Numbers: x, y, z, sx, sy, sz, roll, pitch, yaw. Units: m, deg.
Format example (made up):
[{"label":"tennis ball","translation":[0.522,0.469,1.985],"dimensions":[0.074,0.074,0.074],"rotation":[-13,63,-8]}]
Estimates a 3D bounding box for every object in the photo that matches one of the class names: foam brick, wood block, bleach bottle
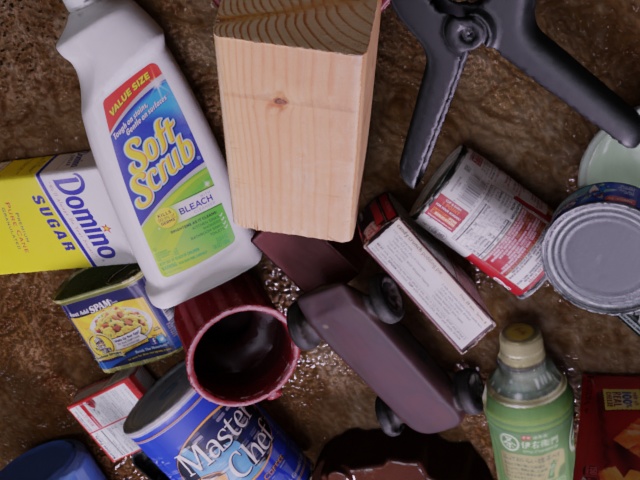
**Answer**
[{"label":"foam brick","translation":[-0.005,0.001,0.835],"dimensions":[0.078,0.053,0.051],"rotation":[45,123,-9]},{"label":"wood block","translation":[-0.012,-0.092,0.704],"dimensions":[0.091,0.090,0.206],"rotation":[9,150,4]},{"label":"bleach bottle","translation":[-0.137,-0.078,0.816],"dimensions":[0.102,0.068,0.251],"rotation":[-26,110,-4]}]

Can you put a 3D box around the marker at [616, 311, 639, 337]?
[{"label":"marker","translation":[0.235,0.056,0.807],"dimensions":[0.121,0.020,0.020],"rotation":[41,123,-7]}]

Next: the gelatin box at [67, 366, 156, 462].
[{"label":"gelatin box","translation":[-0.182,0.162,1.003],"dimensions":[0.089,0.030,0.073],"rotation":[-27,109,30]}]

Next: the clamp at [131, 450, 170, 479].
[{"label":"clamp","translation":[-0.111,0.259,0.988],"dimensions":[0.171,0.120,0.039],"rotation":[26,114,-3]}]

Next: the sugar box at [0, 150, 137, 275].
[{"label":"sugar box","translation":[-0.237,-0.021,0.904],"dimensions":[0.176,0.048,0.093],"rotation":[-4,119,22]}]

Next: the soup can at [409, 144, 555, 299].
[{"label":"soup can","translation":[0.125,-0.014,0.774],"dimensions":[0.102,0.068,0.069],"rotation":[36,124,-3]}]

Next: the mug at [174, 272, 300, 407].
[{"label":"mug","translation":[-0.066,0.083,0.873],"dimensions":[0.093,0.081,0.117],"rotation":[-36,122,-1]}]

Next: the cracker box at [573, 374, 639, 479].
[{"label":"cracker box","translation":[0.293,0.171,0.768],"dimensions":[0.214,0.164,0.072],"rotation":[-2,121,19]}]

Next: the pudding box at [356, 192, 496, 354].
[{"label":"pudding box","translation":[0.076,0.022,0.795],"dimensions":[0.039,0.090,0.113],"rotation":[-43,101,9]}]

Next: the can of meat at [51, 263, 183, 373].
[{"label":"can of meat","translation":[-0.166,0.062,0.923],"dimensions":[0.102,0.057,0.084],"rotation":[-16,114,26]}]

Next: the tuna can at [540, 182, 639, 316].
[{"label":"tuna can","translation":[0.192,0.005,0.705],"dimensions":[0.086,0.033,0.086],"rotation":[11,124,17]}]

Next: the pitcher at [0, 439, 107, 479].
[{"label":"pitcher","translation":[-0.237,0.323,1.068],"dimensions":[0.149,0.145,0.243],"rotation":[-19,109,14]}]

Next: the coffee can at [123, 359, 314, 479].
[{"label":"coffee can","translation":[-0.089,0.181,0.939],"dimensions":[0.103,0.102,0.140],"rotation":[-32,105,31]}]

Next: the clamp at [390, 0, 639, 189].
[{"label":"clamp","translation":[0.091,-0.128,0.673],"dimensions":[0.165,0.036,0.210],"rotation":[-17,112,31]}]

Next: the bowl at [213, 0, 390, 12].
[{"label":"bowl","translation":[-0.012,-0.216,0.708],"dimensions":[0.162,0.055,0.162],"rotation":[8,122,13]}]
